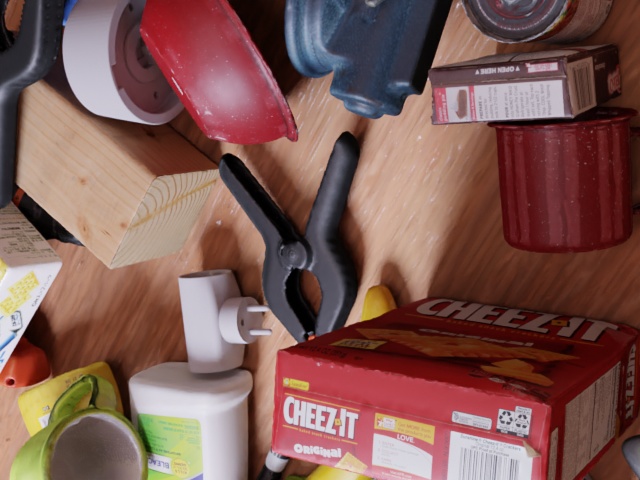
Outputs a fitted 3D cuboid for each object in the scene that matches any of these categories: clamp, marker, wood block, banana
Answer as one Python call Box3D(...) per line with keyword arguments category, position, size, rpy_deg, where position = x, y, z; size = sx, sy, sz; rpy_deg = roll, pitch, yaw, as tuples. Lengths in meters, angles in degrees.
Box3D(category="clamp", position=(-0.005, 0.001, 0.806), size=(0.120, 0.039, 0.171), rpy_deg=(-17, 93, 37))
Box3D(category="clamp", position=(-0.257, -0.148, 0.817), size=(0.165, 0.036, 0.210), rpy_deg=(46, 124, 15))
Box3D(category="marker", position=(-0.025, 0.156, 0.852), size=(0.020, 0.020, 0.121), rpy_deg=(32, 112, 22))
Box3D(category="wood block", position=(-0.195, -0.079, 0.872), size=(0.206, 0.090, 0.090), rpy_deg=(39, 115, 20))
Box3D(category="banana", position=(0.028, 0.132, 0.807), size=(0.070, 0.037, 0.198), rpy_deg=(32, 112, 21))

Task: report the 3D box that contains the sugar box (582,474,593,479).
Box3D(category="sugar box", position=(0.127, 0.180, 0.677), size=(0.048, 0.176, 0.093), rpy_deg=(-45, 74, 25))

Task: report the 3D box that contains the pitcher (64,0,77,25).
Box3D(category="pitcher", position=(-0.232, -0.290, 0.850), size=(0.145, 0.149, 0.243), rpy_deg=(-36, 83, 14))

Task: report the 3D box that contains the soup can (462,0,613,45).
Box3D(category="soup can", position=(0.137, -0.155, 0.661), size=(0.069, 0.102, 0.068), rpy_deg=(5, 100, 29))

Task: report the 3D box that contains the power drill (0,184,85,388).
Box3D(category="power drill", position=(-0.270, 0.032, 0.954), size=(0.185, 0.057, 0.188), rpy_deg=(18, 104, 30))

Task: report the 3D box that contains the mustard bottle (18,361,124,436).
Box3D(category="mustard bottle", position=(-0.193, 0.209, 0.935), size=(0.096, 0.058, 0.191), rpy_deg=(-24, 85, 29))

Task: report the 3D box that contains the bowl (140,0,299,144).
Box3D(category="bowl", position=(-0.080, -0.125, 0.758), size=(0.055, 0.162, 0.162), rpy_deg=(-33, 79, -6))

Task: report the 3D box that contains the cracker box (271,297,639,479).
Box3D(category="cracker box", position=(0.094, 0.090, 0.661), size=(0.164, 0.213, 0.072), rpy_deg=(8, 100, 28))

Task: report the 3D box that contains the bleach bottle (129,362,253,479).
Box3D(category="bleach bottle", position=(-0.100, 0.232, 0.884), size=(0.103, 0.068, 0.251), rpy_deg=(3, 101, 31))

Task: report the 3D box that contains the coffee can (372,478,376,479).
Box3D(category="coffee can", position=(0.089, 0.228, 0.749), size=(0.140, 0.102, 0.103), rpy_deg=(37, 114, 20))

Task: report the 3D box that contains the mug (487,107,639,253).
Box3D(category="mug", position=(0.167, -0.040, 0.679), size=(0.117, 0.093, 0.081), rpy_deg=(-7, 101, -5))

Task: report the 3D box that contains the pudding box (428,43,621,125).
Box3D(category="pudding box", position=(0.130, -0.098, 0.668), size=(0.090, 0.113, 0.039), rpy_deg=(-1, 101, 30))
